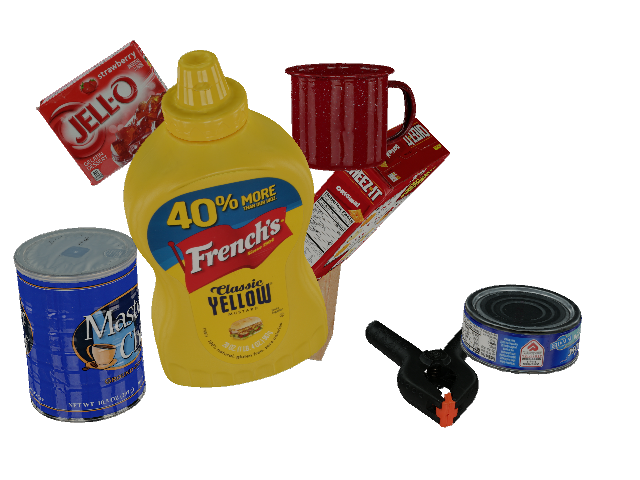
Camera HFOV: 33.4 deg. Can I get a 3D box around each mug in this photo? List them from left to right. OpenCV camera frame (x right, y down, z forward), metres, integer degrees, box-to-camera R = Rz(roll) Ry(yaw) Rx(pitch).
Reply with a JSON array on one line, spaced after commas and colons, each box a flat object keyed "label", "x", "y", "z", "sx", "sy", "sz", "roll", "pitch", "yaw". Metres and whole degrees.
[{"label": "mug", "x": 0.027, "y": -0.107, "z": 0.917, "sx": 0.117, "sy": 0.081, "sz": 0.093, "roll": -7, "pitch": 17, "yaw": -22}]

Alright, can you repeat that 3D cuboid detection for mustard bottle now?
[{"label": "mustard bottle", "x": -0.050, "y": -0.010, "z": 0.551, "sx": 0.096, "sy": 0.192, "sz": 0.058, "roll": -12, "pitch": 40, "yaw": -8}]

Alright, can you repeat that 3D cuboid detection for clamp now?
[{"label": "clamp", "x": 0.122, "y": 0.125, "z": 1.071, "sx": 0.120, "sy": 0.039, "sz": 0.171, "roll": -9, "pitch": 29, "yaw": -9}]

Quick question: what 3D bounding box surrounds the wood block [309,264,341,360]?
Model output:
[{"label": "wood block", "x": -0.023, "y": 0.049, "z": 1.486, "sx": 0.090, "sy": 0.206, "sz": 0.090, "roll": 10, "pitch": 22, "yaw": 8}]

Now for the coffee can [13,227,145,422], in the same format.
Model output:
[{"label": "coffee can", "x": -0.208, "y": 0.072, "z": 0.932, "sx": 0.103, "sy": 0.140, "sz": 0.103, "roll": 0, "pitch": 23, "yaw": 0}]

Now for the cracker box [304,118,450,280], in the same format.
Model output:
[{"label": "cracker box", "x": 0.035, "y": -0.039, "z": 1.266, "sx": 0.214, "sy": 0.072, "sz": 0.163, "roll": -47, "pitch": -8, "yaw": 34}]

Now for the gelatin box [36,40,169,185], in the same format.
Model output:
[{"label": "gelatin box", "x": -0.156, "y": -0.096, "z": 0.806, "sx": 0.089, "sy": 0.073, "sz": 0.030, "roll": -32, "pitch": 19, "yaw": 3}]

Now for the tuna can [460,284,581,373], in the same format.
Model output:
[{"label": "tuna can", "x": 0.146, "y": 0.063, "z": 0.777, "sx": 0.086, "sy": 0.034, "sz": 0.086, "roll": 1, "pitch": 21, "yaw": -1}]
